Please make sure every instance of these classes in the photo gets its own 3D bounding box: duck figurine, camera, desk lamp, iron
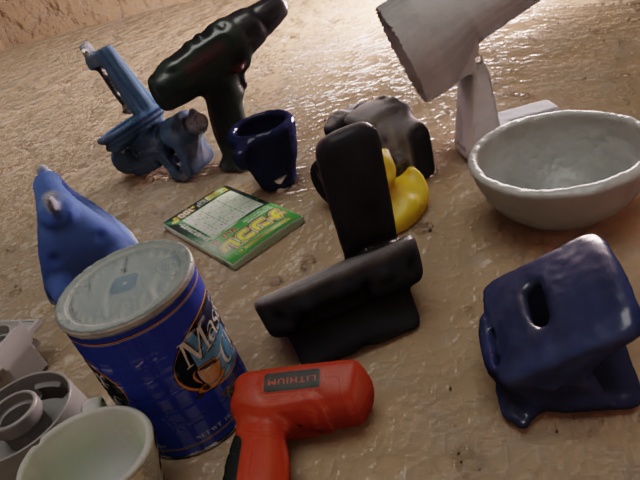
[{"bbox_3d":[0.069,-0.059,0.624,0.105,0.086,0.077,-32,35,-21],"label":"duck figurine"},{"bbox_3d":[0.045,-0.111,0.699,0.137,0.101,0.142,-34,36,-24],"label":"camera"},{"bbox_3d":[0.182,-0.203,0.666,0.203,0.214,0.117,-16,33,2],"label":"desk lamp"},{"bbox_3d":[-0.312,-0.028,0.707,0.119,0.142,0.257,-29,34,-18],"label":"iron"}]

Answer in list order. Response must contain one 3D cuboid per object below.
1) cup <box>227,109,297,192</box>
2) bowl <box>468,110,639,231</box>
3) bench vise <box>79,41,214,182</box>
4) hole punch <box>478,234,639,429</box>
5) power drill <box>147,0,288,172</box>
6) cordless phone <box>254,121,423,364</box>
[{"bbox_3d":[-0.071,-0.105,0.749,0.091,0.095,0.118,-1,36,25],"label":"cup"},{"bbox_3d":[0.232,-0.058,0.555,0.167,0.075,0.167,-12,33,8],"label":"bowl"},{"bbox_3d":[-0.261,-0.202,0.868,0.207,0.220,0.121,-7,34,16],"label":"bench vise"},{"bbox_3d":[0.161,0.059,0.398,0.101,0.091,0.108,-9,34,13],"label":"hole punch"},{"bbox_3d":[-0.121,-0.217,0.834,0.230,0.209,0.075,-30,35,-19],"label":"power drill"},{"bbox_3d":[0.004,0.002,0.471,0.148,0.185,0.094,-24,33,-10],"label":"cordless phone"}]
